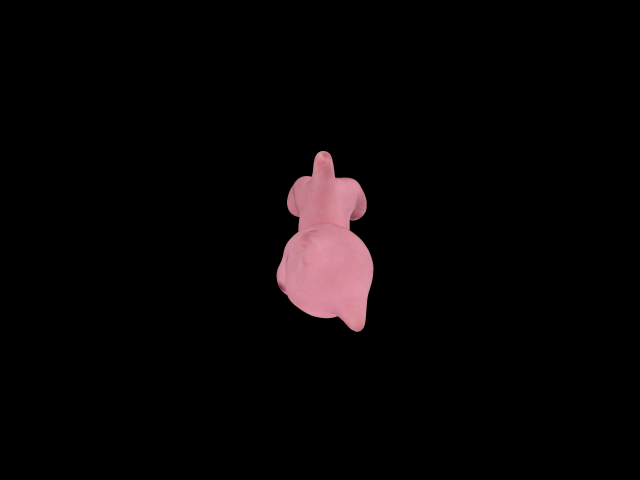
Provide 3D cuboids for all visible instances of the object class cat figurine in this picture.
[{"bbox_3d":[0.004,0.001,0.400,0.067,0.118,0.128,0,77,0],"label":"cat figurine"}]
